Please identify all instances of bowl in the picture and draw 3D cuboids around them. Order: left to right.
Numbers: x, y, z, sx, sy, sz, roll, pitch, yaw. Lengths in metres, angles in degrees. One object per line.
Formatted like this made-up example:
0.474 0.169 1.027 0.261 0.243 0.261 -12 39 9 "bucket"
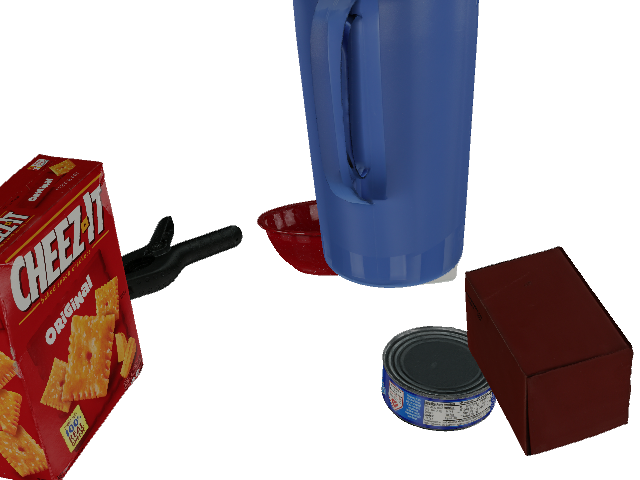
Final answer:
0.017 -0.002 1.105 0.162 0.055 0.162 -4 14 1 "bowl"

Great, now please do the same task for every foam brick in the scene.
0.105 0.050 0.498 0.051 0.053 0.078 -14 39 -7 "foam brick"

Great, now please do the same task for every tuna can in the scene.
0.087 0.100 0.781 0.086 0.034 0.086 1 30 0 "tuna can"

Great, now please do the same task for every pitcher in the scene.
0.045 -0.087 0.763 0.149 0.243 0.145 -14 28 -18 "pitcher"

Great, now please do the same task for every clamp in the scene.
-0.169 0.020 1.200 0.120 0.039 0.171 -3 29 30 "clamp"

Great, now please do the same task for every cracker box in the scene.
-0.220 0.063 0.861 0.072 0.214 0.164 6 33 18 "cracker box"

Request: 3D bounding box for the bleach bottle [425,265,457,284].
0.123 -0.075 1.284 0.102 0.251 0.068 -4 18 -17 "bleach bottle"
